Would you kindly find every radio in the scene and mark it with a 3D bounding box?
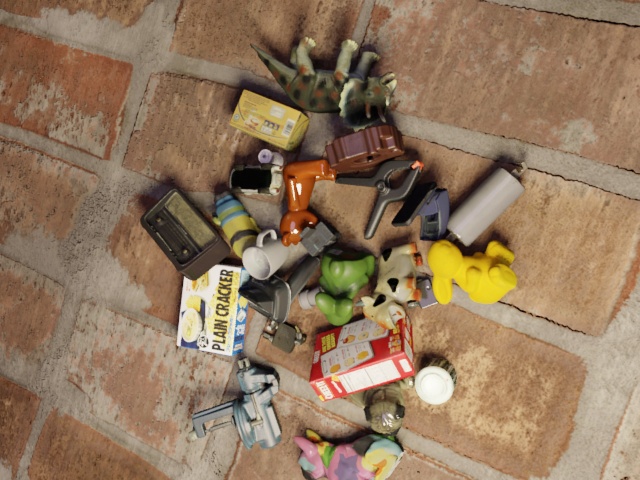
[{"bbox_3d":[-0.337,-0.014,1.328,0.131,0.073,0.230,-42,59,-7],"label":"radio"}]

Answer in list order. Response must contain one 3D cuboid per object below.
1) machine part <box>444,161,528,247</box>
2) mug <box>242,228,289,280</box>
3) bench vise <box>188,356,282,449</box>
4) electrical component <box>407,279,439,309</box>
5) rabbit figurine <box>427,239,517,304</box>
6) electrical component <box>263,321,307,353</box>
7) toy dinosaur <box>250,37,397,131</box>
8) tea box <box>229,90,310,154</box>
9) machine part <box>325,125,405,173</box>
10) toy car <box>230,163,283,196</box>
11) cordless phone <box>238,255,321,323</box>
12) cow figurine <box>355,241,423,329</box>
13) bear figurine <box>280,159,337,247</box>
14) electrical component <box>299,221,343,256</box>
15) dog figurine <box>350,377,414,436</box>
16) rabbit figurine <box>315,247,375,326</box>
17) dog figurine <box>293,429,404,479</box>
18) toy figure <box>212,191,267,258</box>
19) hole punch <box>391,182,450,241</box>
[{"bbox_3d":[0.344,-0.070,1.133,0.243,0.079,0.079,-47,74,10],"label":"machine part"},{"bbox_3d":[-0.121,0.022,1.255,0.081,0.107,0.109,9,117,27],"label":"mug"},{"bbox_3d":[-0.200,0.398,1.261,0.241,0.129,0.223,-19,100,-1],"label":"bench vise"},{"bbox_3d":[0.232,0.117,1.189,0.094,0.021,0.063,-22,79,17],"label":"electrical component"},{"bbox_3d":[0.294,0.056,1.110,0.173,0.162,0.122,24,51,-13],"label":"rabbit figurine"},{"bbox_3d":[-0.084,0.225,1.280,0.102,0.045,0.078,31,95,18],"label":"electrical component"},{"bbox_3d":[0.006,-0.360,1.254,0.405,0.131,0.192,10,90,26],"label":"toy dinosaur"},{"bbox_3d":[-0.124,-0.289,1.313,0.170,0.068,0.098,28,95,20],"label":"tea box"},{"bbox_3d":[0.100,-0.195,1.180,0.179,0.179,0.056,-14,85,18],"label":"machine part"},{"bbox_3d":[-0.153,-0.145,1.286,0.202,0.056,0.073,7,90,48],"label":"toy car"},{"bbox_3d":[-0.091,0.095,1.278,0.184,0.088,0.147,-50,33,-16],"label":"cordless phone"},{"bbox_3d":[0.151,0.101,1.151,0.127,0.085,0.195,-10,48,27],"label":"cow figurine"},{"bbox_3d":[-0.032,-0.083,1.244,0.132,0.120,0.195,-2,87,16],"label":"bear figurine"},{"bbox_3d":[-0.003,-0.004,1.227,0.075,0.119,0.048,-44,76,9],"label":"electrical component"},{"bbox_3d":[0.107,0.329,1.131,0.173,0.190,0.121,7,89,21],"label":"dog figurine"},{"bbox_3d":[0.053,0.118,1.198,0.121,0.159,0.170,7,104,10],"label":"rabbit figurine"},{"bbox_3d":[0.053,0.472,1.188,0.219,0.108,0.191,29,97,21],"label":"dog figurine"},{"bbox_3d":[-0.206,-0.035,1.316,0.082,0.089,0.180,-33,79,22],"label":"toy figure"},{"bbox_3d":[0.229,-0.058,1.150,0.092,0.142,0.115,33,85,-6],"label":"hole punch"}]
